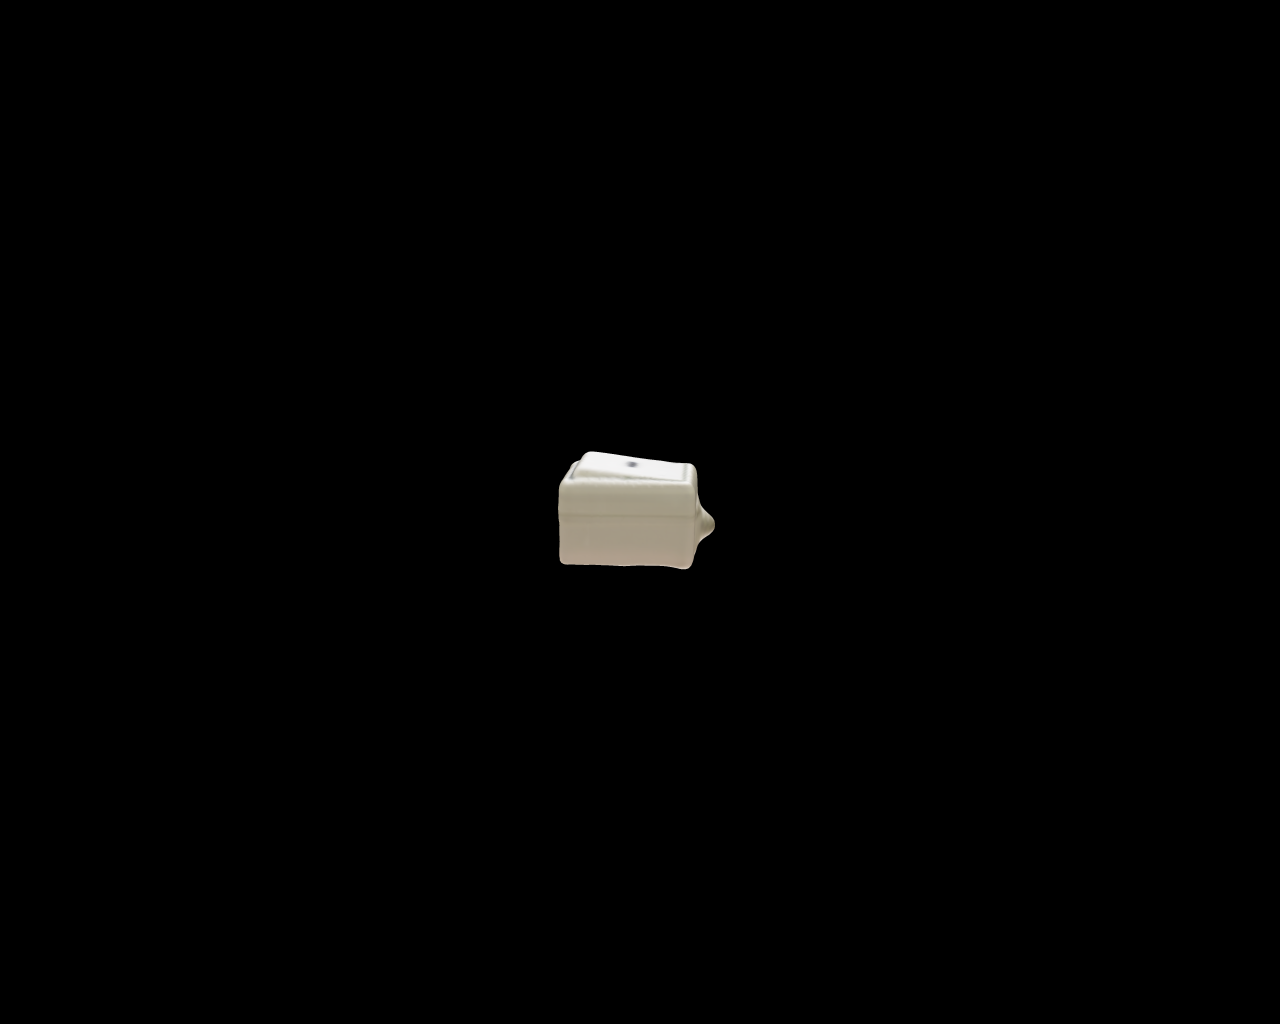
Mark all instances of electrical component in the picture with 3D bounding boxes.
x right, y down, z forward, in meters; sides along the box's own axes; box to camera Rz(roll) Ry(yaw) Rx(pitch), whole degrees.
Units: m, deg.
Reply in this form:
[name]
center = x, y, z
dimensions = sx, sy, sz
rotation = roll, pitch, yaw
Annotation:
[electrical component]
center = 0.001, -0.003, 0.650
dimensions = 0.096, 0.061, 0.062
rotation = 1, 16, 5
